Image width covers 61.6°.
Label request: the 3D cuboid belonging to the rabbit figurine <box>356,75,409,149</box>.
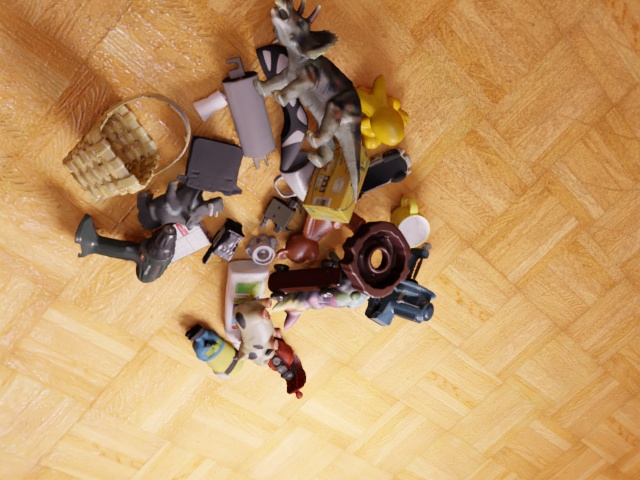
[{"bbox_3d":[0.135,-0.271,1.159,0.122,0.173,0.162,-24,124,5],"label":"rabbit figurine"}]

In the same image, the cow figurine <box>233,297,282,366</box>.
[{"bbox_3d":[-0.163,0.234,1.328,0.127,0.085,0.194,-3,123,16],"label":"cow figurine"}]

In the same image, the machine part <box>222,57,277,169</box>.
[{"bbox_3d":[-0.149,-0.267,1.150,0.079,0.079,0.242,-15,118,-5],"label":"machine part"}]

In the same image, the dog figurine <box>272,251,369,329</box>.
[{"bbox_3d":[-0.008,0.145,1.345,0.219,0.192,0.108,-37,126,-10],"label":"dog figurine"}]

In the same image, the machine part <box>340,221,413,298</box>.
[{"bbox_3d":[0.131,0.043,1.257,0.179,0.056,0.179,-3,97,-28],"label":"machine part"}]

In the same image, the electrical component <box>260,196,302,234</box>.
[{"bbox_3d":[-0.090,-0.061,1.291,0.078,0.045,0.102,28,107,6],"label":"electrical component"}]

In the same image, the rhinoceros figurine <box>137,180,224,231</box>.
[{"bbox_3d":[-0.312,-0.074,1.191,0.190,0.073,0.112,-12,88,-2],"label":"rhinoceros figurine"}]

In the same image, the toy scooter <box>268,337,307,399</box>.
[{"bbox_3d":[-0.087,0.354,1.454,0.075,0.135,0.183,-32,118,6],"label":"toy scooter"}]

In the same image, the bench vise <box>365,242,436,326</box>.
[{"bbox_3d":[0.219,0.114,1.398,0.128,0.224,0.240,31,76,-30],"label":"bench vise"}]

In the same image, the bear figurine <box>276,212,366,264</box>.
[{"bbox_3d":[-0.005,-0.006,1.291,0.120,0.132,0.195,20,107,-52],"label":"bear figurine"}]

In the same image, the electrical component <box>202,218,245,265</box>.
[{"bbox_3d":[-0.231,0.014,1.278,0.047,0.075,0.119,28,103,-24],"label":"electrical component"}]

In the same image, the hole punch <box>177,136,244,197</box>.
[{"bbox_3d":[-0.234,-0.164,1.167,0.142,0.092,0.115,11,105,-23],"label":"hole punch"}]

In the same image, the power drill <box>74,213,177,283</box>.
[{"bbox_3d":[-0.426,0.008,1.191,0.207,0.086,0.232,12,146,-13],"label":"power drill"}]

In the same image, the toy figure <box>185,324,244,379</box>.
[{"bbox_3d":[-0.273,0.292,1.411,0.089,0.082,0.180,-30,117,5],"label":"toy figure"}]

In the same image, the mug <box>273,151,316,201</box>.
[{"bbox_3d":[-0.046,-0.132,1.241,0.109,0.081,0.107,-34,127,-5],"label":"mug"}]

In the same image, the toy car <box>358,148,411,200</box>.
[{"bbox_3d":[0.123,-0.155,1.283,0.202,0.056,0.073,-24,113,-1],"label":"toy car"}]

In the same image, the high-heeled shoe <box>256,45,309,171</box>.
[{"bbox_3d":[-0.094,-0.281,1.145,0.145,0.086,0.248,15,103,-12],"label":"high-heeled shoe"}]

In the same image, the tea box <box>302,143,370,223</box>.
[{"bbox_3d":[0.038,-0.129,1.198,0.068,0.098,0.169,53,53,-55],"label":"tea box"}]

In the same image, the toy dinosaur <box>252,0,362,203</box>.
[{"bbox_3d":[0.012,-0.283,1.072,0.192,0.131,0.404,-42,114,-8],"label":"toy dinosaur"}]

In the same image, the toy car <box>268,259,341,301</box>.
[{"bbox_3d":[-0.036,0.098,1.288,0.202,0.089,0.053,-7,154,27],"label":"toy car"}]
